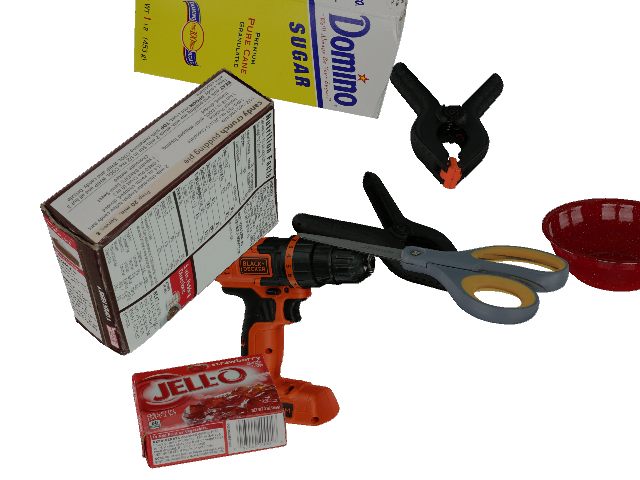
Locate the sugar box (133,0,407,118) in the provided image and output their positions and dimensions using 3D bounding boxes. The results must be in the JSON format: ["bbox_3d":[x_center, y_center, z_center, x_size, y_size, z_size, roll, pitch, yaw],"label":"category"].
[{"bbox_3d":[-0.035,-0.143,0.725,0.176,0.048,0.093,12,-40,-1],"label":"sugar box"}]

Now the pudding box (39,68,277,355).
[{"bbox_3d":[-0.068,-0.012,0.493,0.039,0.113,0.090,33,-31,23],"label":"pudding box"}]

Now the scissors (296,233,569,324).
[{"bbox_3d":[0.072,0.024,0.753,0.202,0.016,0.096,3,29,11],"label":"scissors"}]

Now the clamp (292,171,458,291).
[{"bbox_3d":[0.080,0.000,1.254,0.210,0.036,0.164,38,42,26],"label":"clamp"}]

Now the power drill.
[{"bbox_3d":[-0.026,0.087,1.068,0.185,0.188,0.057,1,9,30],"label":"power drill"}]

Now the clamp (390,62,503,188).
[{"bbox_3d":[0.121,-0.124,1.089,0.120,0.039,0.171,8,45,8],"label":"clamp"}]

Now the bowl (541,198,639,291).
[{"bbox_3d":[0.321,0.010,1.159,0.162,0.055,0.162,-2,27,1],"label":"bowl"}]

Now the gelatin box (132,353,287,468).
[{"bbox_3d":[-0.072,0.106,0.678,0.089,0.030,0.073,-7,24,-12],"label":"gelatin box"}]
